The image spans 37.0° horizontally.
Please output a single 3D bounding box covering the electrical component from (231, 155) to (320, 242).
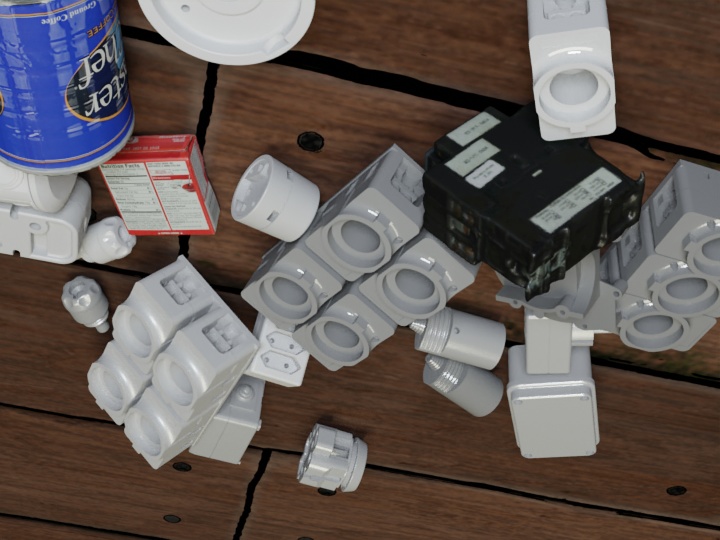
[{"bbox_3d":[-0.064,-0.053,0.822,0.047,0.055,0.055,27,136,-29],"label":"electrical component"}]

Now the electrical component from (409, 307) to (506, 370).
[{"bbox_3d":[0.082,0.057,0.945,0.081,0.043,0.043,16,139,-13],"label":"electrical component"}]

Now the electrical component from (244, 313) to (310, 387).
[{"bbox_3d":[-0.076,0.067,0.965,0.047,0.065,0.077,19,168,-16],"label":"electrical component"}]

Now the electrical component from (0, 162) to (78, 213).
[{"bbox_3d":[-0.240,-0.084,0.785,0.051,0.080,0.080,7,141,6],"label":"electrical component"}]

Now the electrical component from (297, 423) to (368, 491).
[{"bbox_3d":[-0.027,0.197,1.115,0.057,0.058,0.078,17,139,-9],"label":"electrical component"}]

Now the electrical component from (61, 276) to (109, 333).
[{"bbox_3d":[-0.241,0.034,0.961,0.035,0.035,0.061,-4,142,11],"label":"electrical component"}]

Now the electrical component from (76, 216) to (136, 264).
[{"bbox_3d":[-0.218,-0.021,0.891,0.061,0.035,0.035,-17,135,29],"label":"electrical component"}]

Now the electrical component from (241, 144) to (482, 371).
[{"bbox_3d":[0.000,0.000,0.839,0.105,0.060,0.186,41,136,-13],"label":"electrical component"}]

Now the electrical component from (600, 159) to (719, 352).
[{"bbox_3d":[0.253,-0.004,0.840,0.089,0.061,0.150,15,139,-11],"label":"electrical component"}]

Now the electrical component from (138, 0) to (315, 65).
[{"bbox_3d":[-0.078,-0.186,0.657,0.108,0.060,0.108,3,140,3],"label":"electrical component"}]

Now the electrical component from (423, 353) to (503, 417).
[{"bbox_3d":[0.091,0.099,0.995,0.043,0.043,0.081,-30,129,34],"label":"electrical component"}]

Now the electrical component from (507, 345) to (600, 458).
[{"bbox_3d":[0.181,0.123,1.004,0.078,0.057,0.113,-5,139,12],"label":"electrical component"}]

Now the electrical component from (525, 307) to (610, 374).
[{"bbox_3d":[0.180,0.046,0.920,0.076,0.047,0.083,-1,140,8],"label":"electrical component"}]

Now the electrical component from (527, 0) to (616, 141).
[{"bbox_3d":[0.139,-0.132,0.703,0.050,0.055,0.089,-5,139,12],"label":"electrical component"}]

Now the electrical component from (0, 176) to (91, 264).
[{"bbox_3d":[-0.262,-0.049,0.843,0.095,0.059,0.053,11,140,-6],"label":"electrical component"}]

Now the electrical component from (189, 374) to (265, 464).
[{"bbox_3d":[-0.131,0.137,1.050,0.061,0.061,0.096,16,139,-13],"label":"electrical component"}]

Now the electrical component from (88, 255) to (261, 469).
[{"bbox_3d":[-0.174,0.089,0.957,0.105,0.060,0.186,47,137,11],"label":"electrical component"}]
